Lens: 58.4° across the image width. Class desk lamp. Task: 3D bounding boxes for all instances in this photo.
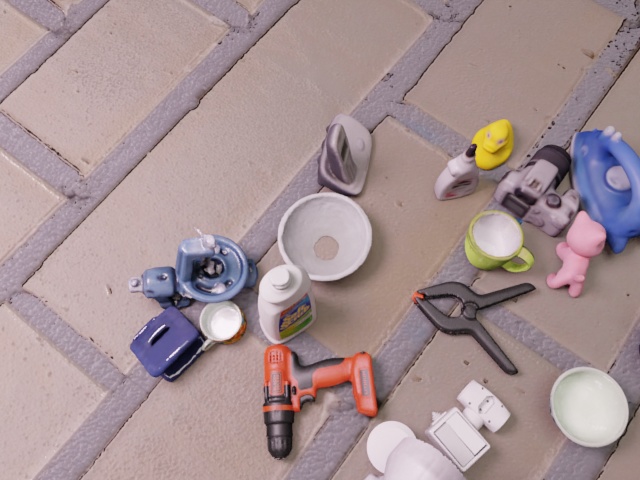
[{"bbox_3d":[0.103,0.389,0.812,0.117,0.213,0.203,42,76,15],"label":"desk lamp"}]

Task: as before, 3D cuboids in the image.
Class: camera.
[{"bbox_3d":[0.415,-0.103,1.043,0.143,0.101,0.137,36,75,14],"label":"camera"}]

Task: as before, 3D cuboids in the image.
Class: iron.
[{"bbox_3d":[0.531,-0.115,1.023,0.118,0.141,0.258,-15,70,-4],"label":"iron"}]

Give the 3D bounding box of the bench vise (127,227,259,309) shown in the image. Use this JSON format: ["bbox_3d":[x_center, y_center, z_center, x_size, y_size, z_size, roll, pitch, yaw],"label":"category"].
[{"bbox_3d":[-0.213,0.058,0.938,0.207,0.220,0.121,-28,71,-8],"label":"bench vise"}]

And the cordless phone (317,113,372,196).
[{"bbox_3d":[0.045,-0.176,1.036,0.094,0.185,0.147,9,70,5],"label":"cordless phone"}]

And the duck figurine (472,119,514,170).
[{"bbox_3d":[0.334,-0.194,1.087,0.077,0.086,0.105,32,74,13],"label":"duck figurine"}]

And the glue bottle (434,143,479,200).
[{"bbox_3d":[0.253,-0.125,1.017,0.078,0.173,0.037,-16,70,-4],"label":"glue bottle"}]

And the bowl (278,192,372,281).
[{"bbox_3d":[0.009,0.004,1.029,0.167,0.075,0.167,0,70,2],"label":"bowl"}]

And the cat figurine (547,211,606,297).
[{"bbox_3d":[0.451,0.022,0.987,0.067,0.118,0.128,18,71,8],"label":"cat figurine"}]

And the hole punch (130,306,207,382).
[{"bbox_3d":[-0.261,0.173,0.966,0.101,0.091,0.109,40,76,15],"label":"hole punch"}]
